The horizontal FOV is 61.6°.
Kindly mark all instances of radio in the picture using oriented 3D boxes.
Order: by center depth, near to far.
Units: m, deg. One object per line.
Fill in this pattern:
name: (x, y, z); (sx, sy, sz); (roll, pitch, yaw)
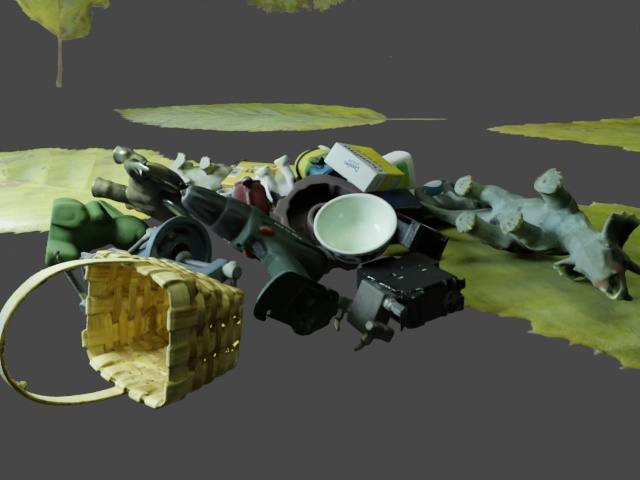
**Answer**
radio: (0.070, -0.045, 1.018); (0.230, 0.073, 0.131); (-2, 21, -2)

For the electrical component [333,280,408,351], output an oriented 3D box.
electrical component: (0.059, 0.094, 0.683); (0.045, 0.078, 0.102); (13, 17, -33)

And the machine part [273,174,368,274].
machine part: (0.011, -0.028, 0.892); (0.179, 0.056, 0.179); (3, 55, -5)

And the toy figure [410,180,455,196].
toy figure: (0.218, -0.087, 1.132); (0.154, 0.058, 0.064); (-17, -13, -29)

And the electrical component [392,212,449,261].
electrical component: (0.148, -0.012, 0.892); (0.119, 0.047, 0.075); (18, 9, -35)

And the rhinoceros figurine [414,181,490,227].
rhinoceros figurine: (0.273, -0.069, 1.053); (0.190, 0.073, 0.112); (-9, 21, -15)

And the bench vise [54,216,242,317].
bench vise: (-0.222, 0.042, 0.775); (0.241, 0.128, 0.223); (8, 26, 34)

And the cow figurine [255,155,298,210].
cow figurine: (-0.076, -0.096, 1.038); (0.068, 0.098, 0.167); (-28, 0, -8)

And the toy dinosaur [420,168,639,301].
toy dinosaur: (0.333, -0.020, 0.859); (0.192, 0.131, 0.405); (32, -1, -22)

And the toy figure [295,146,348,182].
toy figure: (0.002, -0.135, 1.045); (0.089, 0.082, 0.180); (-4, 23, -9)

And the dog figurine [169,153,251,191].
dog figurine: (-0.259, -0.143, 1.290); (0.173, 0.121, 0.190); (11, 11, 25)

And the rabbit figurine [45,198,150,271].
rabbit figurine: (-0.395, -0.011, 0.971); (0.170, 0.121, 0.159); (8, 9, -25)

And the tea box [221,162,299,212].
tea box: (-0.119, -0.118, 1.194); (0.170, 0.068, 0.098); (10, 44, 25)

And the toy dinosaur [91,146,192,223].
toy dinosaur: (-0.288, -0.087, 0.957); (0.199, 0.105, 0.471); (21, -5, 3)

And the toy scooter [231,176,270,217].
toy scooter: (-0.134, -0.062, 0.995); (0.075, 0.135, 0.184); (-9, 22, -12)

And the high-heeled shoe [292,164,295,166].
high-heeled shoe: (0.009, -0.122, 1.264); (0.249, 0.086, 0.145); (-28, 65, -6)

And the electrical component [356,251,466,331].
electrical component: (0.118, 0.065, 0.757); (0.115, 0.058, 0.134); (-13, 24, -30)

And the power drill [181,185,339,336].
power drill: (-0.072, 0.025, 0.706); (0.232, 0.086, 0.207); (29, 10, -33)
